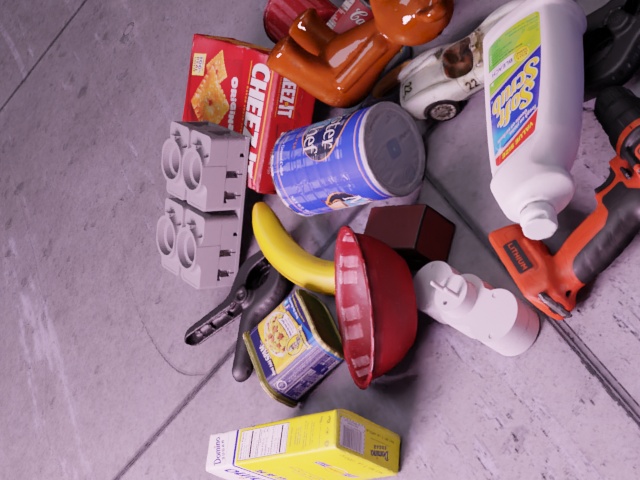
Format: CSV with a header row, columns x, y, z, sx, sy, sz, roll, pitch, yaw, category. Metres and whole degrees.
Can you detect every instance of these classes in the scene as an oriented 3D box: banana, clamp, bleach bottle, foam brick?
x,y,z,sx,sy,sz,roll,pitch,yaw,category
-0.016,0.017,1.189,0.198,0.037,0.069,25,69,36,banana
-0.078,0.080,1.233,0.171,0.039,0.120,-53,49,3,clamp
0.198,-0.110,0.966,0.103,0.068,0.250,-34,37,39,bleach bottle
0.089,-0.002,1.094,0.078,0.052,0.051,-2,64,47,foam brick
0.293,-0.213,1.025,0.210,0.036,0.164,-42,40,24,clamp

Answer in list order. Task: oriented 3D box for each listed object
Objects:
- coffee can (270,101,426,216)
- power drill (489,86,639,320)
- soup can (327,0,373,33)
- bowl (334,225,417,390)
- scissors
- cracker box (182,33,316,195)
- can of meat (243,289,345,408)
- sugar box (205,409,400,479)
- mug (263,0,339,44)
x,y,z,sx,sy,sz,roll,pitch,yaw,category
0.030,-0.087,1.173,0.141,0.102,0.102,-11,58,43,coffee can
0.242,-0.034,0.948,0.188,0.057,0.184,-44,37,19,power drill
0.034,-0.242,1.299,0.102,0.068,0.068,-50,39,12,soup can
0.057,0.063,1.047,0.162,0.055,0.162,174,90,-79,bowl
0.044,-0.172,1.285,0.202,0.016,0.096,-27,46,35,scissors
-0.095,-0.162,1.336,0.214,0.071,0.164,28,113,52,cracker box
-0.026,0.113,1.140,0.084,0.057,0.102,-44,41,16,can of meat
-0.019,0.209,1.039,0.177,0.093,0.048,-22,50,38,sugar box
-0.017,-0.261,1.361,0.082,0.093,0.117,50,134,45,mug
